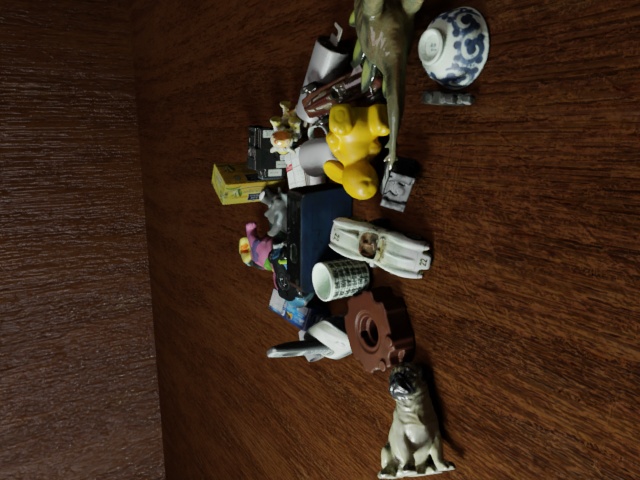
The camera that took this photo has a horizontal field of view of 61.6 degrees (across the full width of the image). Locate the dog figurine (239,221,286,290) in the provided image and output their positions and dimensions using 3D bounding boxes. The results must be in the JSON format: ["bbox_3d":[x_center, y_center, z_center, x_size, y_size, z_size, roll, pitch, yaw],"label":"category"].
[{"bbox_3d":[-0.122,0.055,1.413,0.219,0.108,0.191,59,142,31],"label":"dog figurine"}]

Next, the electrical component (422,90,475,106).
[{"bbox_3d":[0.192,-0.222,0.838,0.094,0.063,0.021,31,123,55],"label":"electrical component"}]

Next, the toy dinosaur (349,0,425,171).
[{"bbox_3d":[0.106,-0.348,0.873,0.198,0.105,0.471,98,173,-65],"label":"toy dinosaur"}]

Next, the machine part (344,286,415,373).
[{"bbox_3d":[0.113,0.180,1.076,0.179,0.056,0.179,19,112,59],"label":"machine part"}]

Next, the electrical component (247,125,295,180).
[{"bbox_3d":[-0.122,-0.217,1.339,0.058,0.115,0.134,31,121,57],"label":"electrical component"}]

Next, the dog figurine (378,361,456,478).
[{"bbox_3d":[0.161,0.338,1.005,0.172,0.121,0.190,-47,42,50],"label":"dog figurine"}]

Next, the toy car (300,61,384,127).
[{"bbox_3d":[0.038,-0.285,1.043,0.202,0.053,0.089,-13,109,41],"label":"toy car"}]

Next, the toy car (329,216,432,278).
[{"bbox_3d":[0.109,0.011,0.987,0.202,0.056,0.073,20,110,28],"label":"toy car"}]

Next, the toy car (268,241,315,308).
[{"bbox_3d":[-0.050,0.074,1.278,0.109,0.103,0.161,-18,91,57],"label":"toy car"}]

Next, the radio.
[{"bbox_3d":[-0.002,-0.004,1.159,0.073,0.131,0.229,20,113,56],"label":"radio"}]

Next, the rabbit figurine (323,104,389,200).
[{"bbox_3d":[0.063,-0.157,1.021,0.162,0.122,0.173,155,107,-66],"label":"rabbit figurine"}]

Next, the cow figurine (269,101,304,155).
[{"bbox_3d":[-0.078,-0.242,1.238,0.167,0.068,0.098,-72,-10,-46],"label":"cow figurine"}]

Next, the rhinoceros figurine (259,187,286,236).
[{"bbox_3d":[-0.092,-0.061,1.342,0.191,0.073,0.112,44,138,38],"label":"rhinoceros figurine"}]

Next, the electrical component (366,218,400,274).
[{"bbox_3d":[0.118,0.009,1.039,0.078,0.045,0.102,28,120,57],"label":"electrical component"}]

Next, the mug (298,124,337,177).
[{"bbox_3d":[0.015,-0.194,1.145,0.107,0.081,0.109,-2,99,49],"label":"mug"}]

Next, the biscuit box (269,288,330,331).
[{"bbox_3d":[-0.055,0.174,1.350,0.203,0.063,0.059,20,95,57],"label":"biscuit box"}]

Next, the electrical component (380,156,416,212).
[{"bbox_3d":[0.138,-0.111,0.965,0.119,0.048,0.074,-76,2,-60],"label":"electrical component"}]

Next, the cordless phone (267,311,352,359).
[{"bbox_3d":[-0.017,0.220,1.182,0.146,0.184,0.089,-45,54,55],"label":"cordless phone"}]

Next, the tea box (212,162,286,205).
[{"bbox_3d":[-0.188,-0.153,1.413,0.098,0.169,0.068,55,141,37],"label":"tea box"}]

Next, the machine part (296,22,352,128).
[{"bbox_3d":[0.006,-0.332,1.127,0.079,0.079,0.243,59,142,35],"label":"machine part"}]
